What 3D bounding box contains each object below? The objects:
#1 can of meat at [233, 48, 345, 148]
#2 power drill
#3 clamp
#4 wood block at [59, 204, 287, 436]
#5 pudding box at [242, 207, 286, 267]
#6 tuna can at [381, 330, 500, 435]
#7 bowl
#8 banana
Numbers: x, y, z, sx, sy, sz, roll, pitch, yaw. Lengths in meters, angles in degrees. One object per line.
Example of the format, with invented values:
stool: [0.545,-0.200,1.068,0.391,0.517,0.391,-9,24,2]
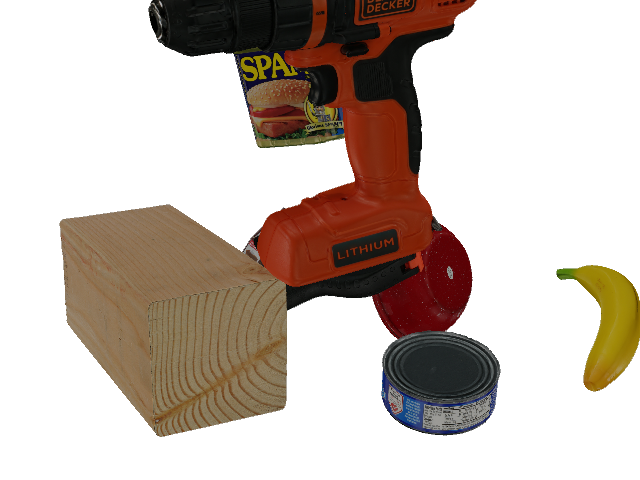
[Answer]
can of meat: [-0.014,-0.120,0.826,0.102,0.084,0.057,0,22,37]
power drill: [0.001,-0.069,0.584,0.184,0.188,0.057,-14,36,-21]
clamp: [0.004,0.031,0.963,0.172,0.039,0.120,-4,42,22]
wood block: [-0.107,0.046,0.735,0.090,0.090,0.206,-9,19,-26]
pudding box: [-0.071,0.019,1.299,0.039,0.090,0.113,34,26,2]
tuna can: [0.088,0.104,0.785,0.086,0.034,0.086,0,30,0]
bowl: [0.126,0.040,1.224,0.055,0.162,0.161,-11,-7,41]
banana: [0.274,0.075,1.021,0.070,0.037,0.197,-29,22,19]
